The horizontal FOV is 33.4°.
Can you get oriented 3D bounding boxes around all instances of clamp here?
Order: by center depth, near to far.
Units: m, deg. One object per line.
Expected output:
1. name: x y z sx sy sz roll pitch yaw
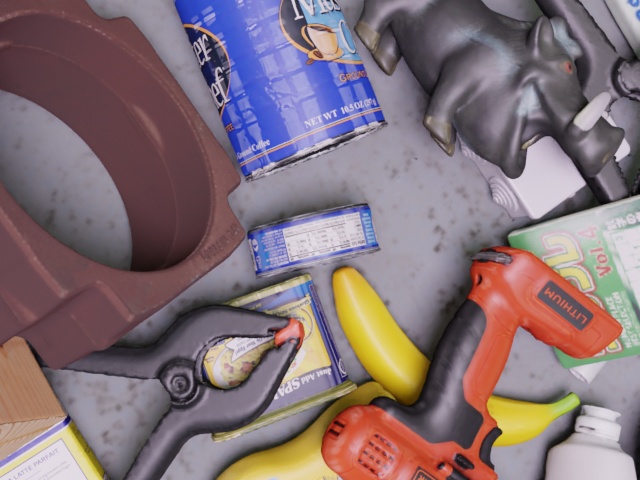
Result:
1. clamp: -0.085 0.101 0.663 0.171 0.039 0.120 -18 89 6
2. clamp: 0.199 -0.114 0.720 0.164 0.036 0.210 6 91 -1

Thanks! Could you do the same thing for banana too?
1. banana: 0.082 0.093 0.744 0.197 0.037 0.069 30 80 -8

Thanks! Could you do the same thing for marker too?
1. marker: 0.226 0.054 0.779 0.020 0.020 0.121 42 82 -6

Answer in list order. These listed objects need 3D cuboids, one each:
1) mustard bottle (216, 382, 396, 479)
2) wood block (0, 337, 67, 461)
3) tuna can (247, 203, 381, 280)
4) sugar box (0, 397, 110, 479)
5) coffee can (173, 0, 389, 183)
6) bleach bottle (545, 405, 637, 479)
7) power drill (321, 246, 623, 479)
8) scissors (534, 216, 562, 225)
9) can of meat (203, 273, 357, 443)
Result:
1. mustard bottle: -0.019 0.181 0.711 0.191 0.058 0.096 -30 109 -9
2. wood block: -0.249 0.039 0.623 0.090 0.090 0.206 -34 78 7
3. tuna can: -0.005 0.001 0.708 0.086 0.086 0.034 -13 88 -10
4. sugar box: -0.189 0.162 0.692 0.093 0.048 0.176 -31 90 -9
5. coffee can: -0.028 -0.121 0.700 0.102 0.103 0.140 -22 92 -10
6. bleach bottle: 0.163 0.239 0.732 0.068 0.103 0.251 20 76 -23
7. power drill: 0.116 0.113 0.686 0.184 0.057 0.187 38 77 -18
8. scissors: 0.233 0.000 0.783 0.201 0.016 0.096 -20 89 -9
9. can of meat: -0.038 0.077 0.714 0.102 0.057 0.084 -20 90 -10
